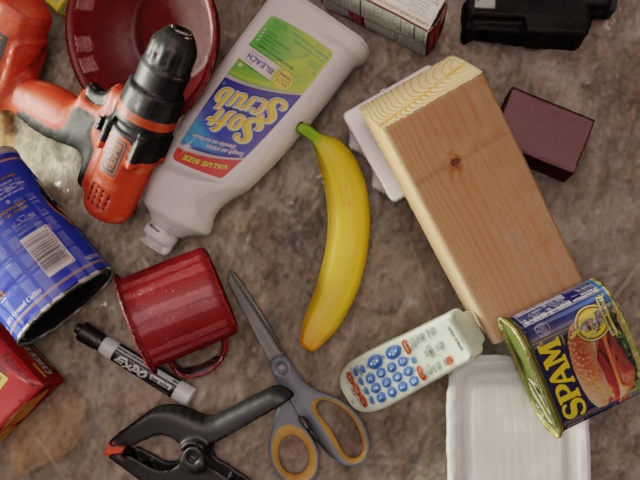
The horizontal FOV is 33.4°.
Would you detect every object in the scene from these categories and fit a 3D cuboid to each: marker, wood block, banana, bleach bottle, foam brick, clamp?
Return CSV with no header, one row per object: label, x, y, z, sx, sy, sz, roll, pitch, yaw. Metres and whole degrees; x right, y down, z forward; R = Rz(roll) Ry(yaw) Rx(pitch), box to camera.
marker,-0.165,0.108,0.943,0.121,0.020,0.020,31,87,4
wood block,0.125,-0.033,0.866,0.091,0.090,0.206,-29,110,1
banana,0.011,-0.004,0.928,0.069,0.037,0.198,-3,93,-17
bleach bottle,-0.068,-0.091,0.933,0.102,0.068,0.251,35,90,7
foam brick,0.190,-0.091,0.924,0.078,0.053,0.051,23,87,4
clamp,-0.098,0.172,0.917,0.171,0.039,0.120,10,93,7

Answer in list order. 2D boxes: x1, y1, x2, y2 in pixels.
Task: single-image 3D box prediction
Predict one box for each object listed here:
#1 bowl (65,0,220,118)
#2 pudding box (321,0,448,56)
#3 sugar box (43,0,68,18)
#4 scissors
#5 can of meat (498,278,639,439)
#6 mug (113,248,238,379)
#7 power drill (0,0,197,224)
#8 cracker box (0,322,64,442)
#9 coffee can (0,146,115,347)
bowl,-0.143,-0.180,0.928,0.162,0.055,0.162,7,104,28
pudding box,0.054,-0.207,0.921,0.113,0.090,0.039,27,88,5
sugar box,-0.269,-0.289,0.966,0.176,0.048,0.093,40,91,8
scissors,-0.042,0.131,0.937,0.096,0.016,0.202,-45,85,-1
can of meat,0.200,0.091,0.837,0.084,0.057,0.102,-25,105,-3
mug,-0.117,0.067,0.916,0.081,0.093,0.117,-22,114,-4
power drill,-0.201,-0.132,0.904,0.188,0.057,0.185,36,115,19
cracker box,-0.358,0.139,0.924,0.213,0.072,0.164,-44,84,0
coffee can,-0.259,0.005,0.914,0.103,0.103,0.140,-40,85,-1
